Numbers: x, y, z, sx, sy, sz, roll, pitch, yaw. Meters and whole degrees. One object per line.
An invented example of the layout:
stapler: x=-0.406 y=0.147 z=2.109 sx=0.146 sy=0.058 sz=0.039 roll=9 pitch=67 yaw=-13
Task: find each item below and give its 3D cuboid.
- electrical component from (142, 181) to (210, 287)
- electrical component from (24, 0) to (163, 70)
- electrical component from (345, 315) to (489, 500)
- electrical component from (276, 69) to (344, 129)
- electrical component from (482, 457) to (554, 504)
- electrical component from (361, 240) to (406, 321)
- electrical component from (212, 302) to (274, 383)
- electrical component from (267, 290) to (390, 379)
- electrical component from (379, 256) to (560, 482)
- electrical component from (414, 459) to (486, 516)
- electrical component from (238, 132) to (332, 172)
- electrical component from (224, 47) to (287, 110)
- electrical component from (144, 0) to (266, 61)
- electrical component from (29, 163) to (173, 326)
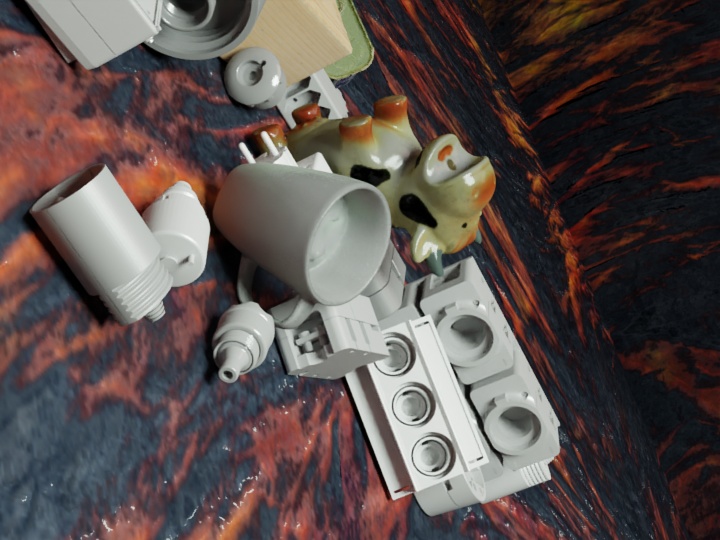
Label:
electrical component: x=-0.107 y=-0.025 z=0.622 sx=0.040 sy=0.040 sz=0.078 roll=54 pitch=20 yaw=-34
electrical component: x=-0.158 y=-0.164 z=0.623 sx=0.096 sy=0.061 sz=0.061 roll=52 pitch=21 yaw=-38
electrical component: x=0.040 y=0.107 z=0.840 sx=0.063 sy=0.079 sz=0.121 roll=95 pitch=-26 yaw=-79
electrical component: x=-0.050 y=-0.170 z=0.992 sx=0.065 sy=0.047 sz=0.076 roll=57 pitch=18 yaw=-27
electrical component: x=0.149 y=0.193 z=1.044 sx=0.043 sy=0.081 sz=0.043 roll=56 pitch=19 yaw=-30
electrical component: x=0.000 y=0.000 z=0.898 sx=0.059 sy=0.054 sz=0.095 roll=60 pitch=17 yaw=-20
electrical component: x=-0.072 y=0.046 z=0.643 sx=0.035 sy=0.035 sz=0.061 roll=59 pitch=20 yaw=-21
electrical component: x=-0.023 y=0.042 z=0.774 sx=0.089 sy=0.050 sz=0.055 roll=21 pitch=47 yaw=-67
electrical component: x=0.092 y=0.097 z=0.957 sx=0.186 sy=0.105 sz=0.060 roll=61 pitch=17 yaw=-17
electrical component: x=0.071 y=0.172 z=0.889 sx=0.055 sy=0.047 sz=0.055 roll=56 pitch=19 yaw=-31
electrical component: x=-0.059 y=-0.064 z=0.781 sx=0.076 sy=0.066 sz=0.047 roll=59 pitch=18 yaw=-22
electrical component: x=-0.080 y=-0.152 z=0.881 sx=0.062 sy=0.048 sz=0.048 roll=30 pitch=39 yaw=-75
electrical component: x=-0.115 y=-0.193 z=0.726 sx=0.108 sy=0.108 sz=0.060 roll=54 pitch=26 yaw=-35
electrical component: x=-0.124 y=-0.008 z=0.540 sx=0.081 sy=0.043 sz=0.043 roll=59 pitch=17 yaw=-22
